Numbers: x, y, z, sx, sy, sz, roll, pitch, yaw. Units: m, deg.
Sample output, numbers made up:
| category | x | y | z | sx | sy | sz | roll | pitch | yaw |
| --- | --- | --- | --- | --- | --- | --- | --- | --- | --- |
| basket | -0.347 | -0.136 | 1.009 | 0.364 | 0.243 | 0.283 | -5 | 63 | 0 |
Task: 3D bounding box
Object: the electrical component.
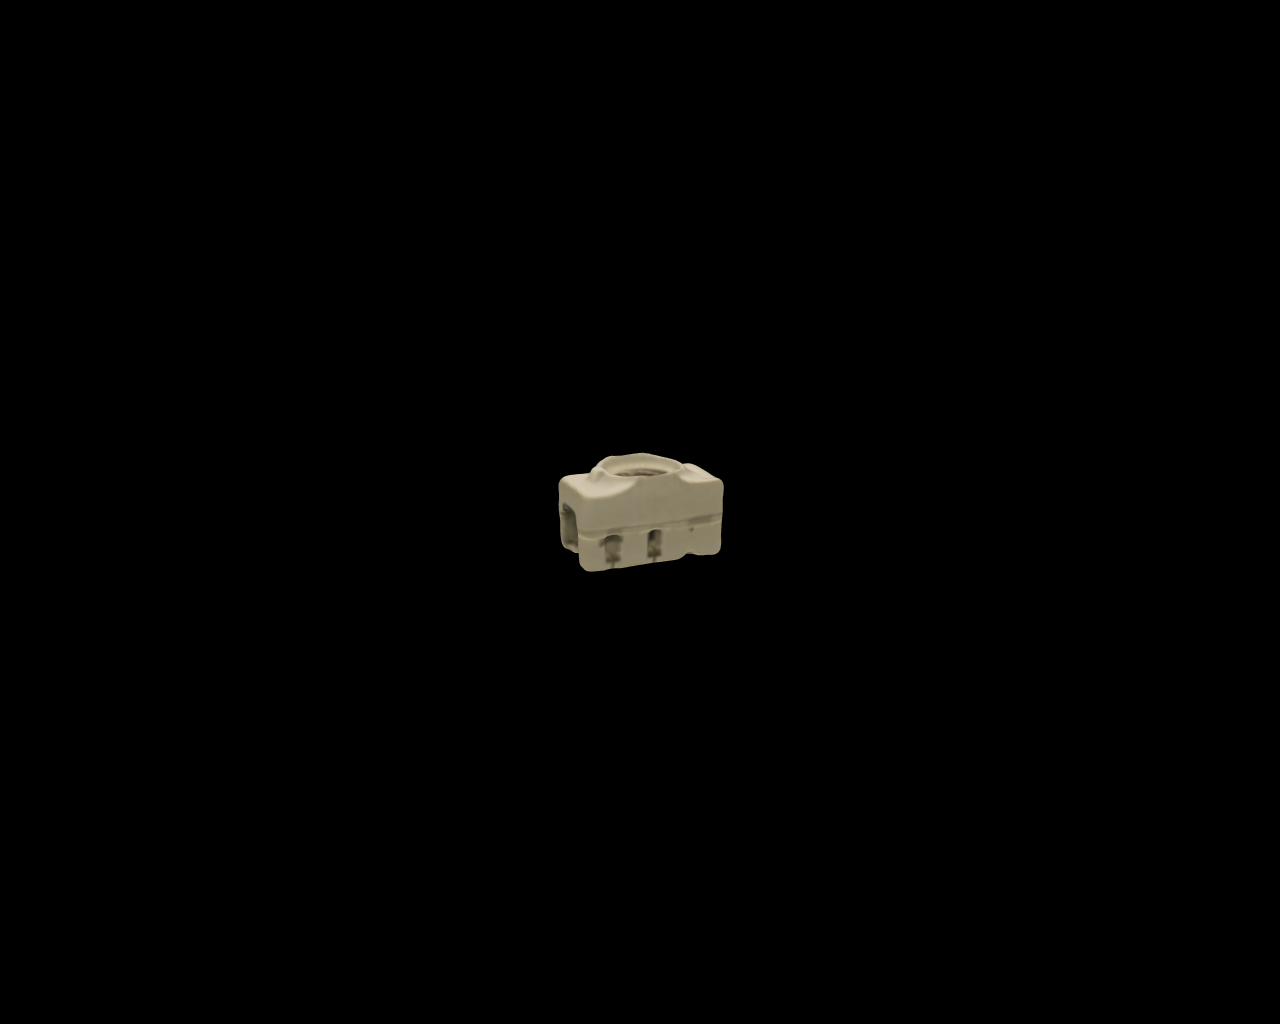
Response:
| category | x | y | z | sx | sy | sz | roll | pitch | yaw |
| --- | --- | --- | --- | --- | --- | --- | --- | --- | --- |
| electrical component | 0.001 | -0.003 | 0.650 | 0.090 | 0.055 | 0.050 | -7 | 20 | -20 |
